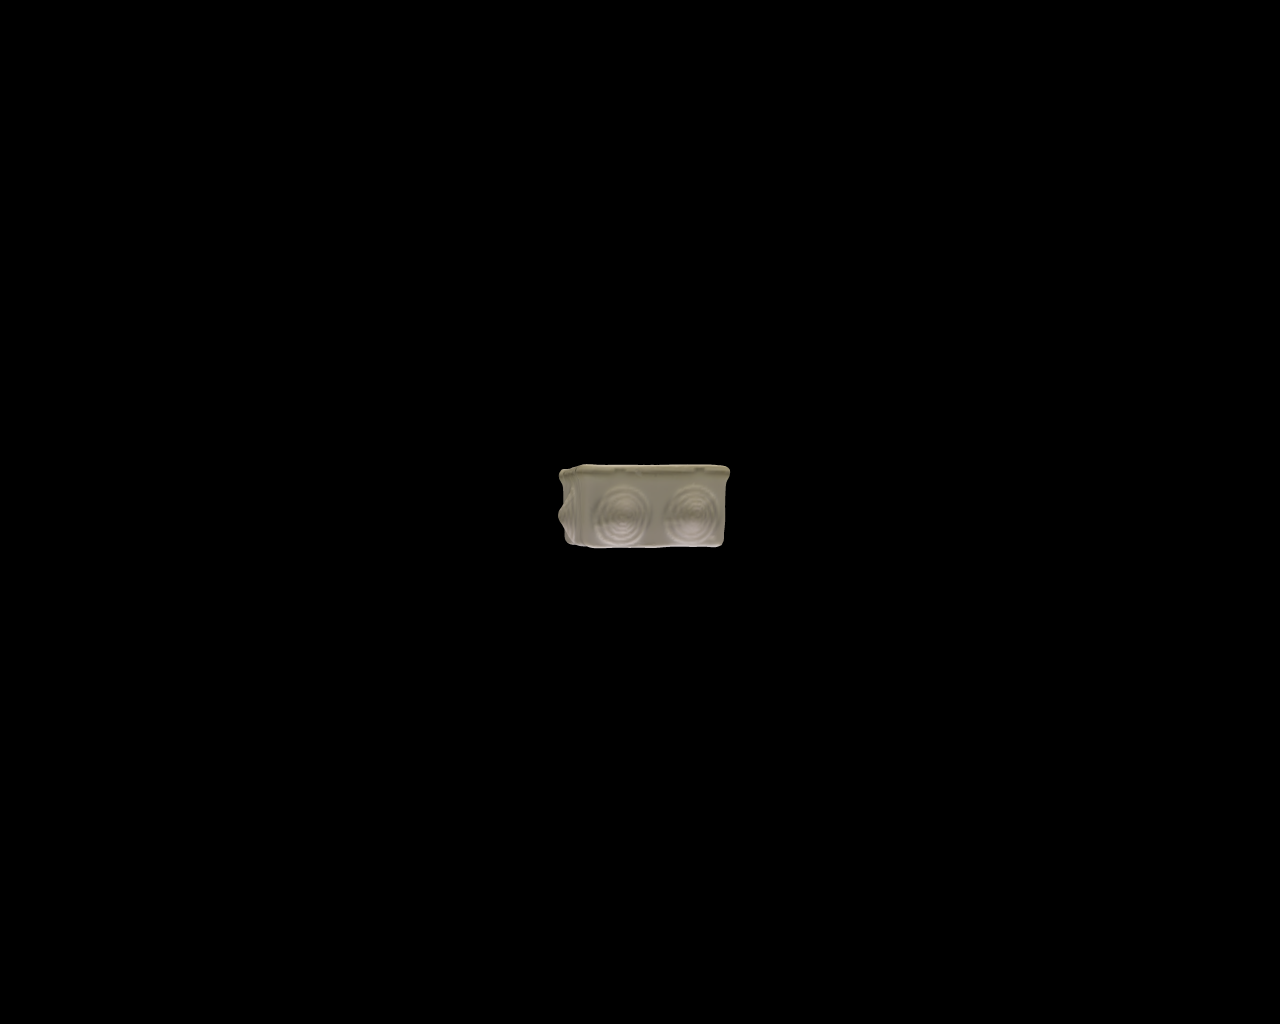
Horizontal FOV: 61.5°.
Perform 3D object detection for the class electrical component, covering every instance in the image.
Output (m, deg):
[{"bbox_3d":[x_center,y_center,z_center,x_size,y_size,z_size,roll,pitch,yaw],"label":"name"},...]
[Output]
[{"bbox_3d":[0.001,-0.003,0.650,0.100,0.048,0.099,0,0,-13],"label":"electrical component"}]
